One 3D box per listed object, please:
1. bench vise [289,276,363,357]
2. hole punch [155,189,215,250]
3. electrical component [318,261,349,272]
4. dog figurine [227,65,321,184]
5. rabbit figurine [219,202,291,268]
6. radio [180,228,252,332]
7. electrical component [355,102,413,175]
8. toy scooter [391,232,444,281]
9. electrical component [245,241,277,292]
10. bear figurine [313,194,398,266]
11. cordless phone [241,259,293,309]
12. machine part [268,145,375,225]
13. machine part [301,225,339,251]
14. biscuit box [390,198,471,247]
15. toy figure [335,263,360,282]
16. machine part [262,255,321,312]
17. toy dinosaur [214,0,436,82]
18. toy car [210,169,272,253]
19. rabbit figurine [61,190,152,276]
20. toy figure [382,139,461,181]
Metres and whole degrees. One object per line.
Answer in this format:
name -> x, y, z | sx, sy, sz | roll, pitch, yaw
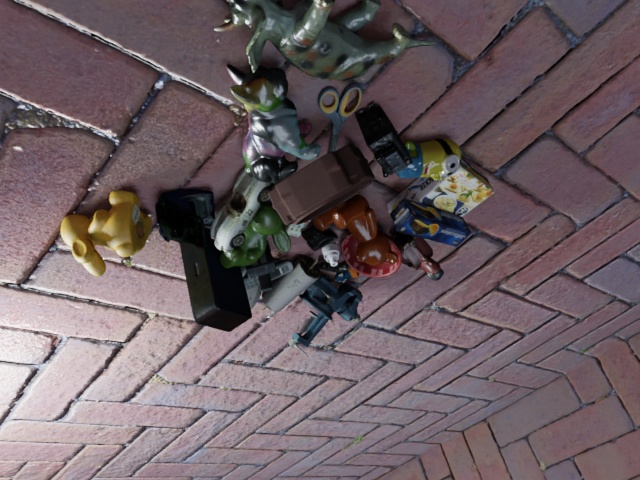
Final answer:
bench vise -> 0.005, 0.215, 1.537 | 0.240, 0.129, 0.223 | -53, 130, -6
hole punch -> -0.289, -0.054, 1.168 | 0.116, 0.092, 0.142 | 17, 142, 6
electrical component -> 0.032, 0.072, 1.450 | 0.063, 0.021, 0.094 | 14, 168, -35
dog figurine -> -0.111, -0.221, 1.004 | 0.191, 0.108, 0.219 | -31, 136, 21
rabbit figurine -> -0.139, -0.013, 1.231 | 0.159, 0.121, 0.170 | 17, 134, -39
radio -> -0.239, 0.091, 1.238 | 0.073, 0.230, 0.131 | -32, 145, 18
electrical component -> 0.134, -0.199, 1.098 | 0.058, 0.134, 0.114 | -31, 142, 18
toy scooter -> 0.240, 0.025, 1.400 | 0.075, 0.184, 0.135 | -45, 126, -4
electrical component -> -0.148, 0.066, 1.329 | 0.075, 0.119, 0.047 | -13, 142, -2
bear figurine -> 0.091, -0.005, 1.283 | 0.132, 0.120, 0.195 | -34, 109, -31
cordless phone -> -0.153, 0.111, 1.414 | 0.184, 0.089, 0.146 | -20, 142, -4
machine part -> 0.008, -0.110, 1.118 | 0.201, 0.087, 0.201 | -31, 177, 14
machine part -> -0.003, -0.004, 1.341 | 0.084, 0.039, 0.138 | -21, 164, 12
biscuit box -> 0.270, -0.039, 1.296 | 0.202, 0.059, 0.062 | 13, 133, -31
toy figure -> 0.113, 0.078, 1.493 | 0.155, 0.058, 0.064 | -15, 128, 4
machine part -> -0.079, 0.120, 1.453 | 0.079, 0.079, 0.243 | 22, 129, -39
toy dinosaur -> 0.013, -0.334, 0.909 | 0.404, 0.131, 0.192 | 13, 146, -39
toy car -> -0.171, -0.066, 1.152 | 0.056, 0.074, 0.201 | 17, 109, -54
rabbit figurine -> -0.454, -0.009, 1.115 | 0.173, 0.162, 0.121 | 1, 154, 4
toy figure -> 0.226, -0.183, 1.199 | 0.180, 0.089, 0.082 | -3, 168, -3
